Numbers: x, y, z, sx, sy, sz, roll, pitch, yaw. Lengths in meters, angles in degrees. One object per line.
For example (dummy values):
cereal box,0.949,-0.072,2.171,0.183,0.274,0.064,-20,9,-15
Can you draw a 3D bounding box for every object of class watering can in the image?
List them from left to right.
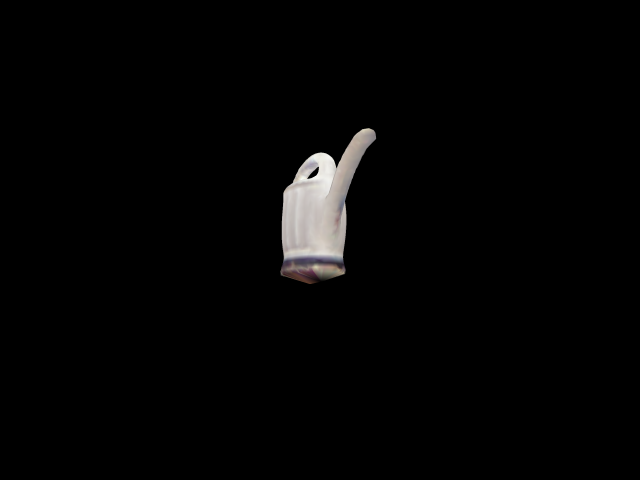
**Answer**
watering can,0.003,-0.043,0.850,0.104,0.226,0.345,4,-9,-20
